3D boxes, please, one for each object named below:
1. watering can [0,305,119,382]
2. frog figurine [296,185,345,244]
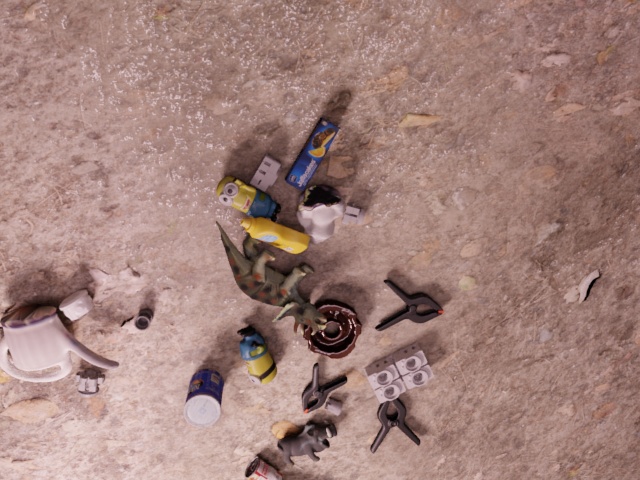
[{"bbox_3d":[-0.728,0.279,1.401,0.347,0.105,0.222,-8,105,8],"label":"watering can"},{"bbox_3d":[0.004,-0.073,1.442,0.138,0.125,0.156,-24,142,-9],"label":"frog figurine"}]
